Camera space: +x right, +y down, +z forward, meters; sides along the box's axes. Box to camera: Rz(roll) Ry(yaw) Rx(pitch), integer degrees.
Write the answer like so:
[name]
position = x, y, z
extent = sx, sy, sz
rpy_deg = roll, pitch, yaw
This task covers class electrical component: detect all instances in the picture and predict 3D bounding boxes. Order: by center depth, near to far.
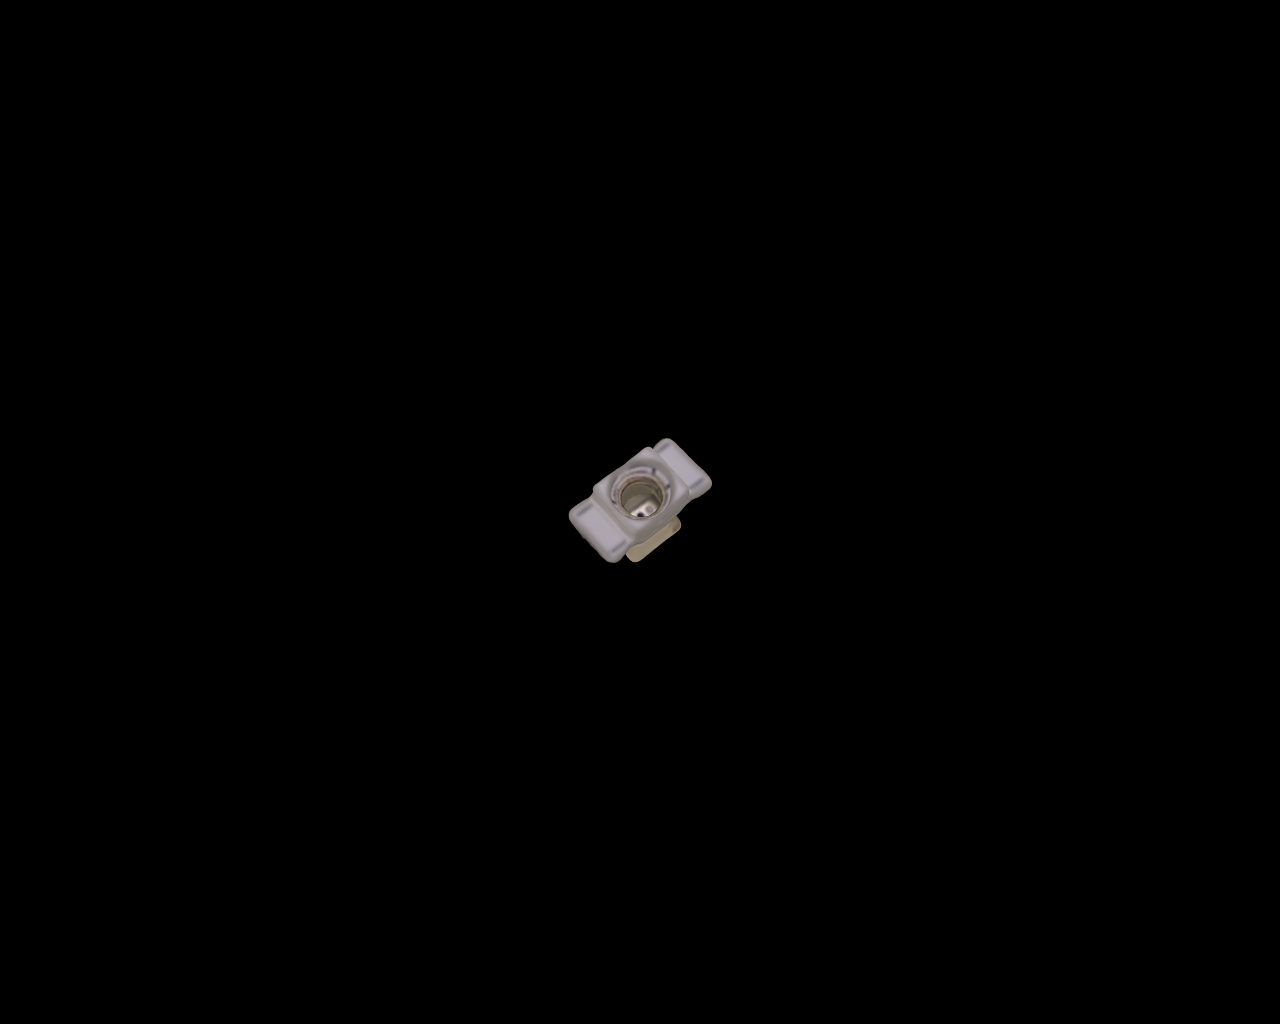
[electrical component]
position = 0.001, -0.003, 0.650
extent = 0.081, 0.042, 0.063
rpy_deg = -37, -19, -15
